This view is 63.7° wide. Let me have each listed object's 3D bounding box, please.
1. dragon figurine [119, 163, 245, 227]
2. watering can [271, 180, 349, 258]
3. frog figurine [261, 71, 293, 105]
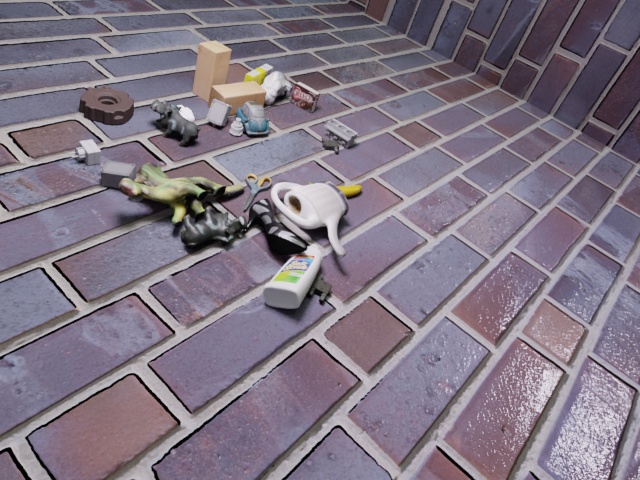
[{"bbox_3d":[-0.410,-0.165,1.487,0.244,0.120,0.415,34,24,11],"label":"dragon figurine"},{"bbox_3d":[0.005,-0.080,1.580,0.352,0.101,0.227,41,41,26],"label":"watering can"},{"bbox_3d":[-0.208,-0.630,2.145,0.161,0.121,0.138,-27,24,-33],"label":"frog figurine"}]
